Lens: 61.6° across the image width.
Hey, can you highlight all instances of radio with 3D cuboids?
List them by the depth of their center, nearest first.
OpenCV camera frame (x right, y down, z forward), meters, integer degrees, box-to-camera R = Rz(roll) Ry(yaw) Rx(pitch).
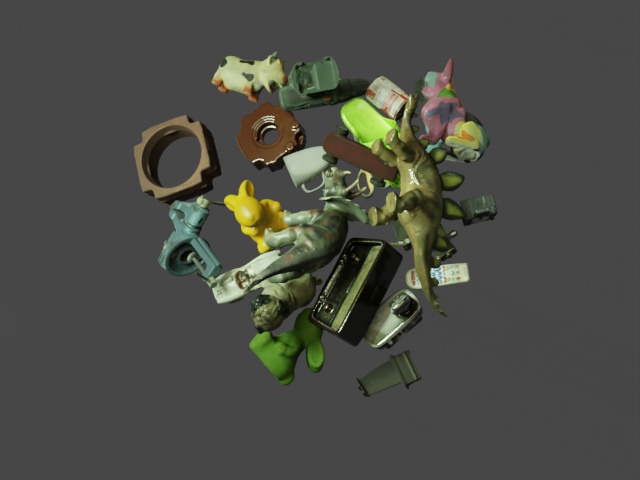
[{"bbox_3d":[0.075,0.107,1.186,0.131,0.073,0.229,11,67,54],"label":"radio"}]

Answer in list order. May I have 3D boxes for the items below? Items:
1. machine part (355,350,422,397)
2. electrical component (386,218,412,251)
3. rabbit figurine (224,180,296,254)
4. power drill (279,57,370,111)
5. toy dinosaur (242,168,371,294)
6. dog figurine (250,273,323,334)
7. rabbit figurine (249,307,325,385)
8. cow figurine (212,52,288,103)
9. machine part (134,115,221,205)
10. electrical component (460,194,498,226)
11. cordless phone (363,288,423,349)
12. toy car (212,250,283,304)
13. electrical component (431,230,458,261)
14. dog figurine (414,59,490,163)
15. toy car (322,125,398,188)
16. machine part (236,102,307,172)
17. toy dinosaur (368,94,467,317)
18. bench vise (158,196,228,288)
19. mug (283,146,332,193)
[{"bbox_3d":[0.149,0.303,1.190,0.139,0.039,0.084,-24,79,7],"label":"machine part"},{"bbox_3d":[0.197,-0.022,1.235,0.078,0.045,0.102,-16,64,17],"label":"electrical component"},{"bbox_3d":[-0.149,-0.065,1.272,0.122,0.173,0.162,-39,77,8],"label":"rabbit figurine"},{"bbox_3d":[0.011,-0.366,1.265,0.232,0.207,0.086,-10,97,4],"label":"power drill"},{"bbox_3d":[-0.006,-0.005,1.171,0.192,0.131,0.405,-12,30,29],"label":"toy dinosaur"},{"bbox_3d":[-0.068,0.131,1.185,0.172,0.191,0.121,-27,107,-3],"label":"dog figurine"},{"bbox_3d":[-0.054,0.233,1.219,0.170,0.121,0.159,-41,75,-12],"label":"rabbit figurine"},{"bbox_3d":[-0.173,-0.431,1.404,0.195,0.085,0.127,19,90,18],"label":"cow figurine"},{"bbox_3d":[-0.370,-0.206,1.403,0.202,0.087,0.201,-19,75,8],"label":"machine part"},{"bbox_3d":[0.345,-0.068,1.174,0.075,0.119,0.048,-14,76,14],"label":"electrical component"},{"bbox_3d":[0.150,0.170,1.141,0.146,0.184,0.089,-42,77,3],"label":"cordless phone"},{"bbox_3d":[-0.169,0.092,1.304,0.202,0.056,0.073,-26,73,8],"label":"toy car"},{"bbox_3d":[0.277,0.017,1.211,0.094,0.021,0.063,-35,44,3],"label":"electrical component"},{"bbox_3d":[0.306,-0.301,1.241,0.192,0.108,0.219,10,79,17],"label":"dog figurine"},{"bbox_3d":[0.093,-0.192,1.234,0.202,0.053,0.089,28,107,24],"label":"toy car"},{"bbox_3d":[-0.127,-0.264,1.369,0.180,0.056,0.179,-3,77,15],"label":"machine part"},{"bbox_3d":[0.211,-0.074,1.132,0.198,0.105,0.471,3,87,-24],"label":"toy dinosaur"},{"bbox_3d":[-0.300,0.016,1.311,0.223,0.128,0.241,-49,54,8],"label":"bench vise"},{"bbox_3d":[-0.021,-0.176,1.313,0.107,0.080,0.109,-27,79,0],"label":"mug"}]
